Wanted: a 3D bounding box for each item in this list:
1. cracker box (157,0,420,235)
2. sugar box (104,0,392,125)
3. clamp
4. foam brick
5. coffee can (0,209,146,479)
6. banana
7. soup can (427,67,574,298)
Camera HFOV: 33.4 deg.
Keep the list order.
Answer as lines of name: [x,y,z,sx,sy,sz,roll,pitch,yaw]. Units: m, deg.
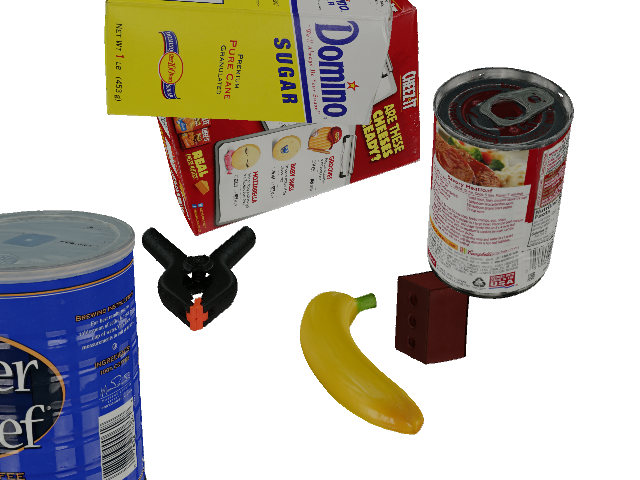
cracker box: [-0.028,-0.112,0.888,0.213,0.164,0.072,-20,48,-12]
sugar box: [-0.048,-0.122,0.683,0.176,0.048,0.093,3,-40,-7]
clamp: [-0.115,0.031,1.091,0.120,0.039,0.171,-11,35,-9]
foam brick: [0.108,0.074,1.039,0.051,0.078,0.053,-9,18,-32]
coffee can: [-0.143,0.065,0.542,0.103,0.140,0.103,0,17,0]
banana: [0.022,0.080,0.775,0.069,0.037,0.198,-7,25,-4]
soup can: [0.090,-0.028,0.551,0.068,0.102,0.068,-1,42,1]
